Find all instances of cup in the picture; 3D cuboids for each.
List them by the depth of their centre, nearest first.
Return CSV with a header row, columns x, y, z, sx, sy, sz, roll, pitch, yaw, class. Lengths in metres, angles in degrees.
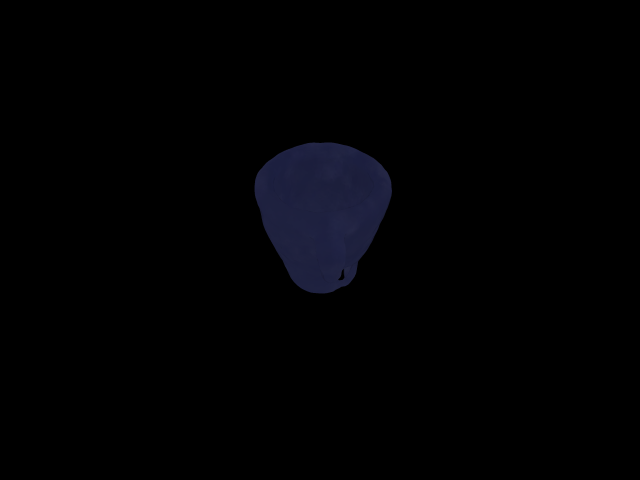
x,y,z,sx,sy,sz,roll,pitch,yaw,class
0.004,0.001,0.400,0.091,0.095,0.117,-4,43,-4,cup
